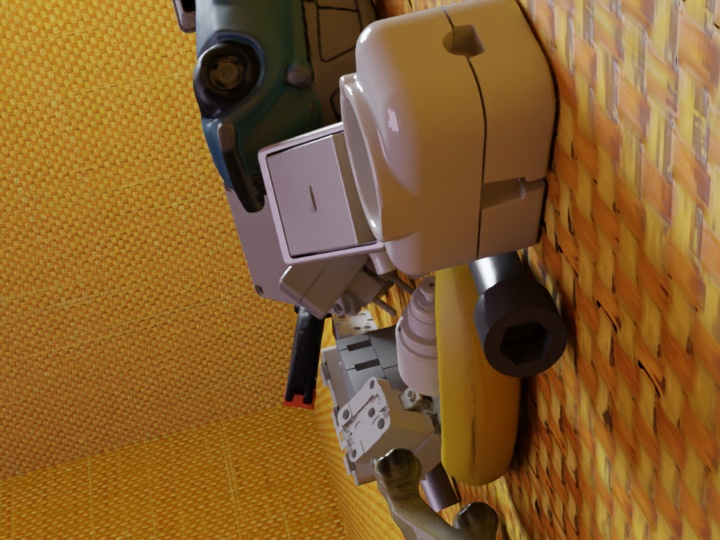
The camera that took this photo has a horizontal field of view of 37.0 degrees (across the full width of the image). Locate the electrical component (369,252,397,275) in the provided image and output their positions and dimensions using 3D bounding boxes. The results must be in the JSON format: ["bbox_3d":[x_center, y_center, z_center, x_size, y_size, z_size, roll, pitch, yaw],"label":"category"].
[{"bbox_3d":[0.008,-0.028,0.678,0.048,0.048,0.062,-175,63,-84],"label":"electrical component"}]

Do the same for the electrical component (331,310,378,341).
[{"bbox_3d":[-0.004,0.074,1.024,0.066,0.048,0.055,-118,22,-65],"label":"electrical component"}]

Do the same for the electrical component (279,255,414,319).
[{"bbox_3d":[0.000,0.000,0.722,0.076,0.083,0.047,37,172,0],"label":"electrical component"}]

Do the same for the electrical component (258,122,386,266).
[{"bbox_3d":[-0.008,-0.038,0.521,0.096,0.061,0.061,-9,96,50],"label":"electrical component"}]

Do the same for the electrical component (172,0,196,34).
[{"bbox_3d":[-0.085,-0.232,0.751,0.056,0.109,0.108,175,80,-81],"label":"electrical component"}]

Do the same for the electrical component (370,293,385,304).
[{"bbox_3d":[-0.006,-0.002,0.876,0.048,0.048,0.062,-158,60,-82],"label":"electrical component"}]

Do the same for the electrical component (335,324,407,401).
[{"bbox_3d":[0.022,0.083,0.752,0.089,0.056,0.050,-115,12,-60],"label":"electrical component"}]

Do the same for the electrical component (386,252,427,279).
[{"bbox_3d":[0.020,-0.031,0.573,0.040,0.040,0.078,86,168,-60],"label":"electrical component"}]

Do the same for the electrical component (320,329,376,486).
[{"bbox_3d":[0.008,0.121,0.932,0.078,0.063,0.121,99,156,-74],"label":"electrical component"}]

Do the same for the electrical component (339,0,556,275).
[{"bbox_3d":[0.029,-0.044,0.379,0.095,0.059,0.053,85,169,-56],"label":"electrical component"}]

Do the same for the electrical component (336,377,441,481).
[{"bbox_3d":[0.024,0.096,0.665,0.081,0.064,0.042,-50,40,30],"label":"electrical component"}]

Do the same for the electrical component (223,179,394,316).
[{"bbox_3d":[-0.039,-0.030,0.808,0.109,0.056,0.108,11,124,44],"label":"electrical component"}]

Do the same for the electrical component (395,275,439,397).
[{"bbox_3d":[0.038,0.032,0.556,0.078,0.040,0.040,83,171,-50],"label":"electrical component"}]
